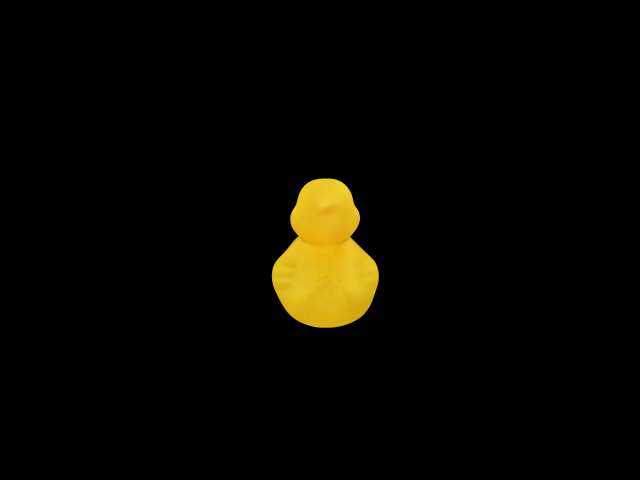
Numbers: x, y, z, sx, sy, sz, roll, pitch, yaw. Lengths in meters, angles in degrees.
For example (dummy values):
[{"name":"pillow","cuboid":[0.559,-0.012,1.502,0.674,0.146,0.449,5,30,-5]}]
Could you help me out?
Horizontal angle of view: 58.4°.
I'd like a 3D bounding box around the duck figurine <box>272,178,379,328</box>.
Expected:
[{"name":"duck figurine","cuboid":[0.004,0.001,0.400,0.077,0.086,0.104,-1,34,-2]}]
